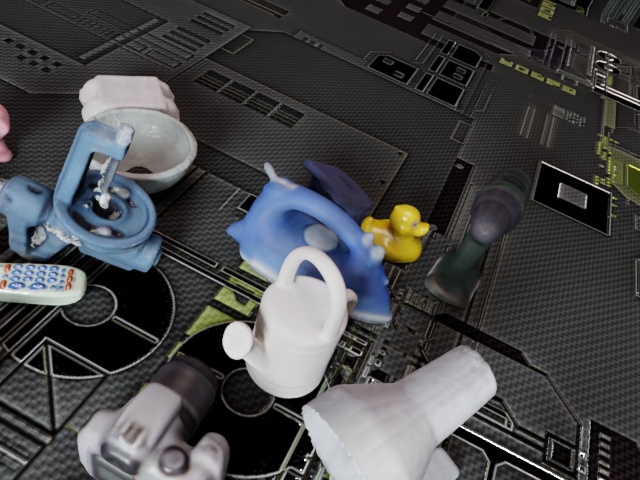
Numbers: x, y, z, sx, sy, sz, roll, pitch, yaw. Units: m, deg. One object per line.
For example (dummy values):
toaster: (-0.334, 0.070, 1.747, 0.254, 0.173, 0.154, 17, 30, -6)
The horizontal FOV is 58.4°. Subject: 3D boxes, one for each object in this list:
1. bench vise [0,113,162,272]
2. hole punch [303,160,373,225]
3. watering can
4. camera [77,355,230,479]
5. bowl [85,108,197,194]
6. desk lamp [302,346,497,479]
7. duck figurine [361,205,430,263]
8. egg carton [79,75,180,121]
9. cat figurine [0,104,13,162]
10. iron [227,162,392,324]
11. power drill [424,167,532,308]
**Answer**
bench vise: (-0.288, -0.051, 0.668, 0.208, 0.220, 0.121, 0, 47, -20)
hole punch: (0.024, -0.077, 0.903, 0.101, 0.091, 0.108, -20, 56, -34)
watering can: (-0.025, 0.092, 0.642, 0.100, 0.194, 0.173, 32, 45, 12)
camera: (-0.145, 0.186, 0.573, 0.143, 0.101, 0.137, 26, 44, 7)
bowl: (-0.269, -0.120, 0.850, 0.167, 0.075, 0.167, 11, 44, -10)
desk lamp: (0.074, 0.196, 0.561, 0.204, 0.213, 0.117, -19, 55, -34)
duck figurine: (0.118, -0.019, 0.884, 0.104, 0.086, 0.077, 19, 43, -1)
egg carton: (-0.309, -0.216, 0.935, 0.151, 0.069, 0.107, -6, 49, -25)
cat figurine: (-0.470, -0.168, 0.793, 0.067, 0.118, 0.127, -17, 55, -33)
iron: (0.007, 0.003, 0.781, 0.258, 0.141, 0.119, 30, 44, 11)
power drill: (0.230, -0.004, 0.820, 0.075, 0.208, 0.230, 31, 44, 12)
